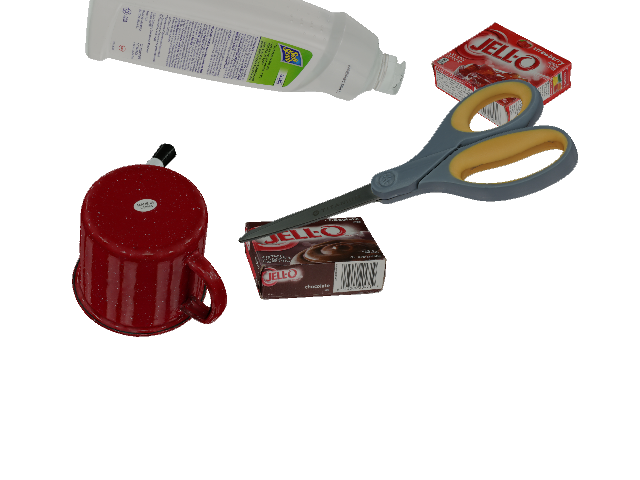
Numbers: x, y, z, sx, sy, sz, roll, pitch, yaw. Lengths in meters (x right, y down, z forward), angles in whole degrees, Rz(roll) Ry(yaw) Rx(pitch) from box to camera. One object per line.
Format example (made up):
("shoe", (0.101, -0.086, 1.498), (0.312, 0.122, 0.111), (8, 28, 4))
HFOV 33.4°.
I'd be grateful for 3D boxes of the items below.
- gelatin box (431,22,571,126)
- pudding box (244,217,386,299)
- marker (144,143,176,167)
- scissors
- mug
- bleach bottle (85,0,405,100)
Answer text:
("gelatin box", (0.147, -0.136, 0.869), (0.073, 0.030, 0.089), (-33, 49, -19))
("pudding box", (-0.007, 0.014, 0.953), (0.113, 0.039, 0.090), (-1, 27, -13))
("marker", (-0.176, -0.056, 1.047), (0.020, 0.020, 0.121), (0, 40, 31))
("scissors", (0.050, -0.048, 0.632), (0.202, 0.096, 0.016), (-8, -42, 22))
("mug", (-0.109, 0.011, 0.708), (0.117, 0.082, 0.093), (38, 54, 18))
("bleach bottle", (-0.057, -0.160, 0.858), (0.250, 0.068, 0.103), (15, -29, -8))
